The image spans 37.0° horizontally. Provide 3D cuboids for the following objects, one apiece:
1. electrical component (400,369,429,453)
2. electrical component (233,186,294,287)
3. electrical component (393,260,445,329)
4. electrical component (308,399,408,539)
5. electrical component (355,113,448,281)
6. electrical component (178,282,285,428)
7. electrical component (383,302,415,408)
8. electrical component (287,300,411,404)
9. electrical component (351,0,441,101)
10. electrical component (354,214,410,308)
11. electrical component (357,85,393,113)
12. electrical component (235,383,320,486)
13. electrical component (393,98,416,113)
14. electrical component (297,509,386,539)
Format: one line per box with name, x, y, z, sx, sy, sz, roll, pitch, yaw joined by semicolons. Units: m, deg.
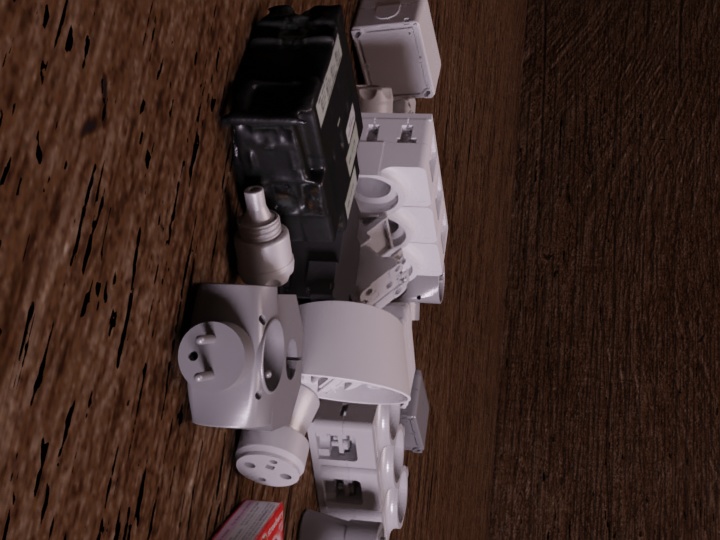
electrical component;0.030;0.128;1.038;0.096;0.062;0.061;74;22;-57
electrical component;-0.060;-0.021;0.646;0.035;0.035;0.061;-68;156;-57
electrical component;0.039;0.027;1.020;0.043;0.077;0.079;4;88;-78
electrical component;0.003;0.155;0.912;0.089;0.062;0.150;-72;160;-52
electrical component;0.019;-0.055;0.878;0.150;0.089;0.061;75;22;-56
electrical component;-0.072;0.045;0.575;0.079;0.044;0.077;8;84;-78
electrical component;0.014;0.076;0.952;0.061;0.062;0.096;-74;162;-48
electrical component;-0.015;0.063;0.725;0.099;0.099;0.064;71;19;-61
electrical component;0.036;-0.198;0.974;0.096;0.062;0.061;72;23;-43
electrical component;0.000;0.000;0.831;0.081;0.064;0.042;-38;146;-15
electrical component;0.006;-0.126;0.916;0.043;0.043;0.062;-50;143;-71
electrical component;-0.052;0.103;0.681;0.045;0.045;0.055;78;19;-50
electrical component;0.031;-0.120;1.028;0.079;0.044;0.077;71;25;-59
electrical component;-0.012;0.213;0.844;0.044;0.065;0.044;3;90;-78
